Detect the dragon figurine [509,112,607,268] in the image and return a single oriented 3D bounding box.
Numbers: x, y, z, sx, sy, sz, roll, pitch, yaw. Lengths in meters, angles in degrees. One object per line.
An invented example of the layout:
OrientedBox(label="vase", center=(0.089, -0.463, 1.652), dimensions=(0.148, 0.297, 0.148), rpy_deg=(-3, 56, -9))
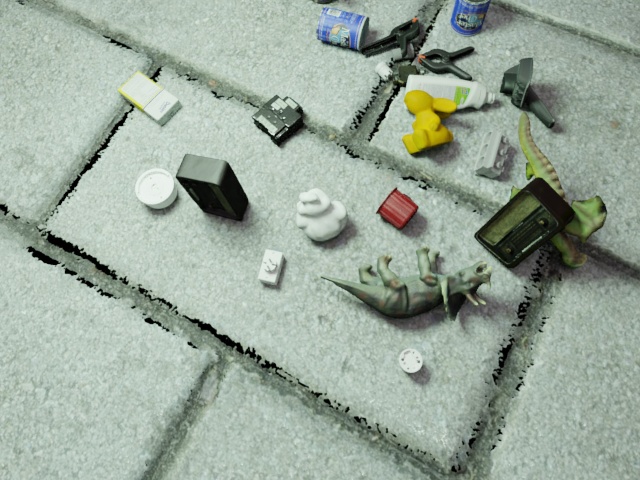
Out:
OrientedBox(label="dragon figurine", center=(0.588, -0.101, 1.255), dimensions=(0.123, 0.402, 0.245), rpy_deg=(-29, 31, -22))

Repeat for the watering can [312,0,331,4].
OrientedBox(label="watering can", center=(-0.063, -0.866, 1.617), dimensions=(0.350, 0.223, 0.103), rpy_deg=(38, 96, 15))

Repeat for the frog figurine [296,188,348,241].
OrientedBox(label="frog figurine", center=(0.004, -0.068, 1.345), dimensions=(0.137, 0.157, 0.124), rpy_deg=(-5, 72, 2))
